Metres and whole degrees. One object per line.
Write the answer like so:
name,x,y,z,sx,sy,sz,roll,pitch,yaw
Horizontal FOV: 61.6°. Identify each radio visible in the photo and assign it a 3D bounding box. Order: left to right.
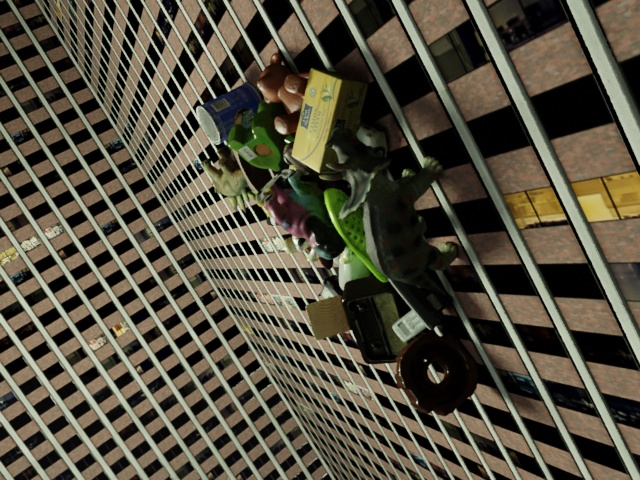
radio,0.142,0.194,1.291,0.073,0.131,0.229,-74,-31,-56

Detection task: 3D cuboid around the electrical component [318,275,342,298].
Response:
electrical component,0.052,0.165,1.530,0.119,0.048,0.074,41,133,31

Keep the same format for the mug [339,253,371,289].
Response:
mug,0.084,0.058,1.320,0.110,0.081,0.107,-102,7,-54

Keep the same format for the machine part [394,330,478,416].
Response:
machine part,0.248,0.286,1.161,0.179,0.179,0.056,54,160,6

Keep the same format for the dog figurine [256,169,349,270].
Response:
dog figurine,-0.028,-0.041,1.167,0.219,0.108,0.192,48,173,-18

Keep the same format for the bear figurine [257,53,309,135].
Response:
bear figurine,-0.073,-0.300,1.080,0.196,0.132,0.120,38,122,30

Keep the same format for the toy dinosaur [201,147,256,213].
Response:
toy dinosaur,-0.284,-0.187,1.701,0.198,0.105,0.472,61,162,-21

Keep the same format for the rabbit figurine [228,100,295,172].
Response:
rabbit figurine,-0.103,-0.248,1.211,0.159,0.170,0.121,36,134,-28

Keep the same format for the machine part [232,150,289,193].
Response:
machine part,-0.133,-0.196,1.392,0.201,0.087,0.201,19,136,56

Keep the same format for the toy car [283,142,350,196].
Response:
toy car,0.004,-0.138,1.151,0.202,0.053,0.089,37,164,-24

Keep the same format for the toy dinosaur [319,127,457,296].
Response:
toy dinosaur,0.134,-0.012,0.952,0.131,0.192,0.404,22,139,58

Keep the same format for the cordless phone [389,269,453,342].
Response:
cordless phone,0.185,0.141,1.161,0.146,0.089,0.184,51,150,12

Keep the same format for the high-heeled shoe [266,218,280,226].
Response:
high-heeled shoe,-0.045,-0.026,1.400,0.249,0.086,0.145,-20,83,47

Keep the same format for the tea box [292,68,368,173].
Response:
tea box,0.015,-0.216,0.982,0.098,0.068,0.169,35,121,43

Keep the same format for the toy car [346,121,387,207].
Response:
toy car,0.092,-0.138,1.048,0.074,0.056,0.201,35,152,30

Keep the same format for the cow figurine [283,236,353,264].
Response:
cow figurine,-0.004,-0.003,1.238,0.167,0.068,0.098,4,124,7

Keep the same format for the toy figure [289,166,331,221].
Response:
toy figure,-0.008,-0.117,1.251,0.089,0.082,0.180,-5,113,53
